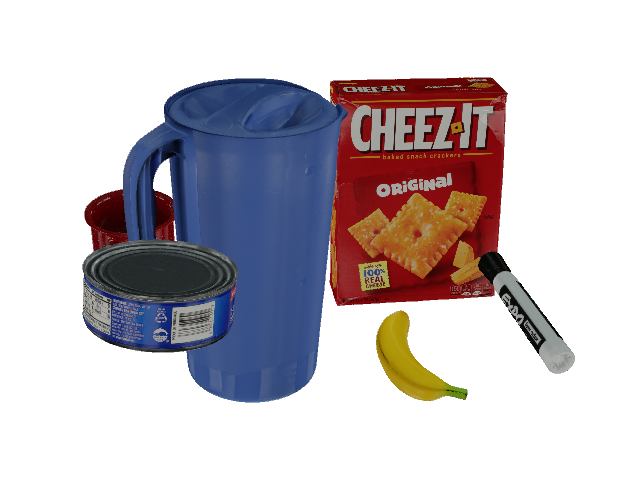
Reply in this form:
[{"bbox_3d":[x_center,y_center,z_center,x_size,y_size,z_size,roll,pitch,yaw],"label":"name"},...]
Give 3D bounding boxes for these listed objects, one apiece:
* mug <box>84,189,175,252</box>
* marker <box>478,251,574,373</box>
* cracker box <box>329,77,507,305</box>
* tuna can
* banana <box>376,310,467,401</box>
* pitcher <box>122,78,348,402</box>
[{"bbox_3d":[-0.191,0.011,1.073,0.093,0.081,0.117,7,32,8],"label":"mug"},{"bbox_3d":[0.137,0.045,0.727,0.020,0.020,0.121,0,33,-19],"label":"marker"},{"bbox_3d":[0.092,-0.047,1.045,0.164,0.214,0.072,-2,21,-6],"label":"cracker box"},{"bbox_3d":[-0.090,0.030,0.597,0.086,0.034,0.086,5,20,-2],"label":"tuna can"},{"bbox_3d":[0.100,0.135,1.236,0.069,0.037,0.198,7,23,-21],"label":"banana"},{"bbox_3d":[-0.062,0.004,0.836,0.149,0.243,0.145,5,26,6],"label":"pitcher"}]
